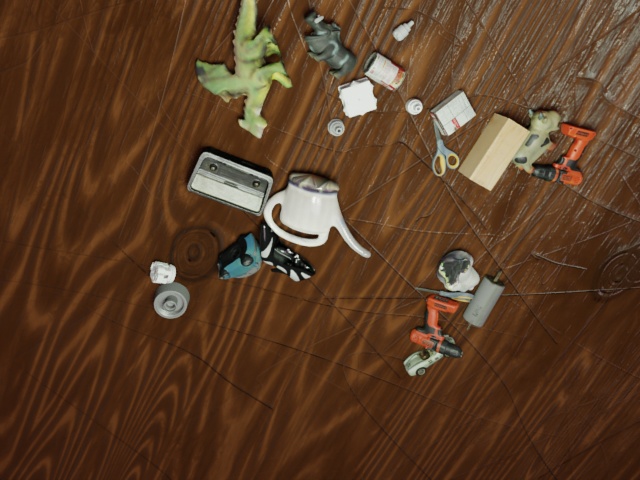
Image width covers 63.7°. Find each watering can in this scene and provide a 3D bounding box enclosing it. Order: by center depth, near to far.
[{"bbox_3d":[0.005,-0.077,1.534,0.348,0.221,0.106,15,22,4],"label":"watering can"}]

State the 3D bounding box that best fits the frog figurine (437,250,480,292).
[{"bbox_3d":[0.467,0.106,1.718,0.123,0.137,0.159,19,3,35],"label":"frog figurine"}]

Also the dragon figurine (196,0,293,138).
[{"bbox_3d":[-0.217,-0.469,1.365,0.242,0.404,0.124,-20,22,8],"label":"dragon figurine"}]
